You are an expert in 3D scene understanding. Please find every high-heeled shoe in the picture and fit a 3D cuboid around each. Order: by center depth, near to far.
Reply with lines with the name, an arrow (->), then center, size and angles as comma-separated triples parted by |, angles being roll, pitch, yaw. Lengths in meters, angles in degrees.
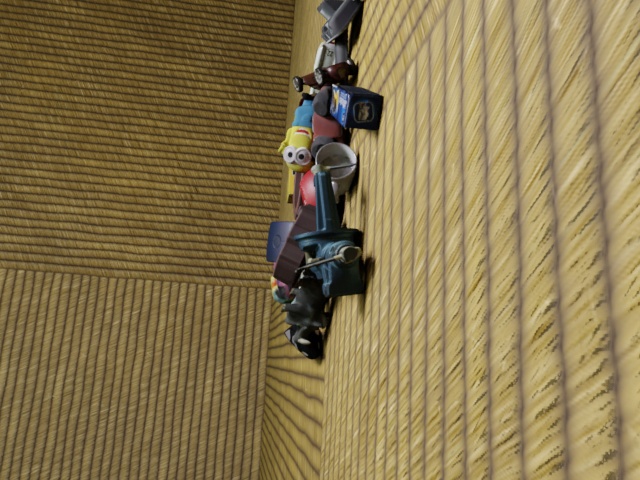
high-heeled shoe -> -0.029, 0.264, 1.378 | 0.145, 0.086, 0.248 | 56, 173, 26

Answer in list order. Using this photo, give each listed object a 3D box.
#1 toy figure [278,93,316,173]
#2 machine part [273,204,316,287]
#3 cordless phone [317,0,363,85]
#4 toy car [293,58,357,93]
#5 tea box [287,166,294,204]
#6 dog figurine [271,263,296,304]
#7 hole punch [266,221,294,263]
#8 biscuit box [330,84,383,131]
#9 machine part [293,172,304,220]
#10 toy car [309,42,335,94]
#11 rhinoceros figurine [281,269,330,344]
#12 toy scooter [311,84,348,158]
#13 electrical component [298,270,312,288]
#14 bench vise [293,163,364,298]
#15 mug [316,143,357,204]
toy figure -> -0.028, -0.244, 1.242 | 0.082, 0.089, 0.180 | 10, 86, 39
machine part -> -0.042, 0.010, 1.128 | 0.179, 0.056, 0.179 | 23, -89, -87
cordless phone -> 0.049, -0.445, 1.221 | 0.147, 0.089, 0.184 | -119, 24, -73
toy car -> 0.007, -0.365, 1.213 | 0.202, 0.089, 0.053 | 16, 130, 65
tea box -> -0.045, -0.191, 1.572 | 0.068, 0.098, 0.169 | 113, 158, -68
dog figurine -> -0.085, 0.112, 1.639 | 0.219, 0.108, 0.191 | 174, 102, -79
hole punch -> -0.083, 0.008, 1.357 | 0.116, 0.092, 0.142 | 168, 112, -77
biscuit box -> 0.062, -0.246, 0.986 | 0.203, 0.063, 0.059 | -107, 22, -70
machine part -> -0.017, -0.161, 1.402 | 0.201, 0.087, 0.201 | -100, 19, -60
toy car -> 0.015, -0.402, 1.363 | 0.056, 0.073, 0.201 | -93, 11, -49
rhinoceros figurine -> -0.023, 0.149, 1.201 | 0.073, 0.112, 0.190 | -66, 0, -60
toy scooter -> 0.029, -0.264, 1.172 | 0.183, 0.075, 0.135 | 86, -157, -44
electrical component -> -0.021, 0.071, 1.379 | 0.115, 0.058, 0.134 | 118, 156, -74
bench vise -> 0.014, -0.020, 0.948 | 0.223, 0.129, 0.240 | 100, 164, -85
mug -> 0.034, -0.123, 1.080 | 0.107, 0.081, 0.109 | 85, -179, -70
